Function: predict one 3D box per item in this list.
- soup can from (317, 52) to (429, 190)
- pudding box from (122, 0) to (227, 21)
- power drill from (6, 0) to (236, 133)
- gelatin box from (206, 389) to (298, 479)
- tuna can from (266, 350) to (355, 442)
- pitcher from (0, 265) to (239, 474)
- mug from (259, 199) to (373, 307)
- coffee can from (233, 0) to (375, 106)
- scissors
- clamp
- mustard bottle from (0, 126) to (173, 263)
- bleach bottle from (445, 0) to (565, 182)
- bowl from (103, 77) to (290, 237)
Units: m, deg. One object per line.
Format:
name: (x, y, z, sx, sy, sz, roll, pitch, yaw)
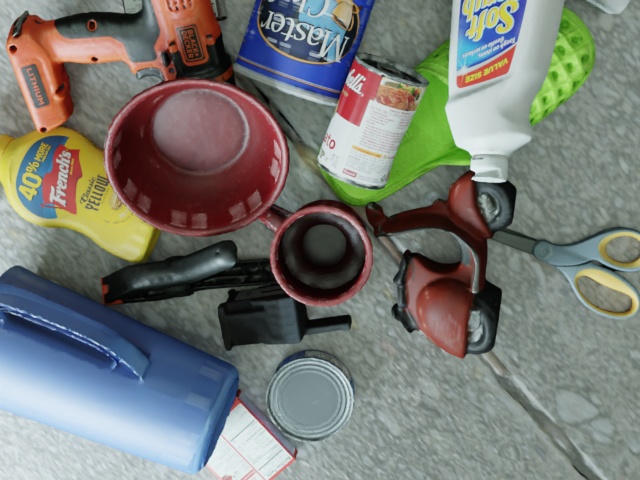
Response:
soup can: (0.045, -0.103, 0.931, 0.068, 0.068, 0.102, 21, 110, 0)
pudding box: (-0.140, -0.250, 0.977, 0.090, 0.039, 0.113, -8, 103, 5)
power drill: (-0.173, -0.152, 0.967, 0.187, 0.057, 0.184, -11, 123, 4)
gelatin box: (-0.077, 0.206, 1.064, 0.073, 0.030, 0.089, -43, 95, 9)
tuna can: (-0.009, 0.152, 1.046, 0.086, 0.033, 0.086, 1, 101, 4)
pitcher: (-0.203, 0.122, 0.988, 0.243, 0.149, 0.145, 21, 104, 4)
mug: (-0.007, 0.001, 0.993, 0.117, 0.081, 0.093, 30, 101, -2)
coffee can: (-0.007, -0.201, 0.944, 0.103, 0.102, 0.140, 19, 101, 0)
scissors: (0.229, -0.002, 1.009, 0.201, 0.016, 0.096, 36, 100, -3)
clamp: (-0.124, 0.035, 1.014, 0.172, 0.120, 0.039, -11, 70, 26)
mustard bottle: (-0.238, -0.054, 1.010, 0.191, 0.058, 0.096, 22, 88, 1)
bleach bottle: (0.159, -0.174, 0.894, 0.103, 0.068, 0.251, 3, 86, 34)
bowl: (-0.108, -0.083, 0.949, 0.162, 0.055, 0.162, -2, 126, -2)
